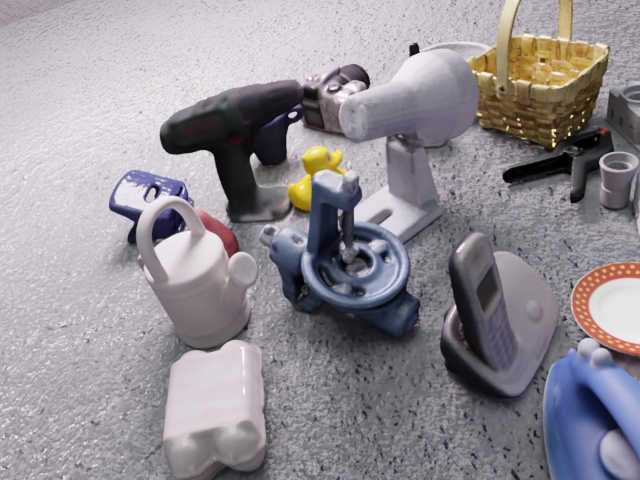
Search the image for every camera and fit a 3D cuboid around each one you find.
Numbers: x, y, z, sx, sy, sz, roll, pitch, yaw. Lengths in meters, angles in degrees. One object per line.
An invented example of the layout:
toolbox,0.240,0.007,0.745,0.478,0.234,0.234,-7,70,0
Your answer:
camera,0.041,-0.272,1.045,0.142,0.101,0.137,21,53,37

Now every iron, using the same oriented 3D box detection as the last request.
iron,0.240,0.163,0.443,0.118,0.142,0.258,-15,40,2

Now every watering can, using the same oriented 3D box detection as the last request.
watering can,-0.151,0.032,0.688,0.172,0.194,0.101,-7,41,12

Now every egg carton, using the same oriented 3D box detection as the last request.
egg carton,-0.108,0.176,0.604,0.107,0.069,0.150,-15,40,2

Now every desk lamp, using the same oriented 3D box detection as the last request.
desk lamp,0.110,-0.122,0.759,0.203,0.214,0.117,-36,43,-22

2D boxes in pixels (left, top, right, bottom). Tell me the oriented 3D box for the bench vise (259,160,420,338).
bench vise,0.002,0.010,0.639,0.206,0.220,0.121,3,44,23

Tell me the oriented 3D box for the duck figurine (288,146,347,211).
duck figurine,-0.004,-0.100,0.874,0.104,0.086,0.077,-24,40,-8

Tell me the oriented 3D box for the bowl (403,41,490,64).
bowl,0.229,-0.281,1.010,0.167,0.075,0.167,-10,40,9

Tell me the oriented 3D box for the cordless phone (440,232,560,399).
cordless phone,0.175,0.050,0.561,0.093,0.185,0.148,15,49,32

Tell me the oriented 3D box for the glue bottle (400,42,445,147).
glue bottle,0.155,-0.225,0.895,0.078,0.173,0.037,0,43,20

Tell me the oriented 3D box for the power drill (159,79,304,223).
power drill,-0.111,-0.129,0.848,0.229,0.209,0.075,-4,41,15

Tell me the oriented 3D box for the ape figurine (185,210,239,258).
ape figurine,-0.161,-0.006,0.815,0.076,0.092,0.078,1,43,21

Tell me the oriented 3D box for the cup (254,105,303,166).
cup,-0.078,-0.182,0.987,0.117,0.095,0.091,-17,40,-1

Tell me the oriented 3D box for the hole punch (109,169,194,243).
hole punch,-0.266,-0.060,0.915,0.101,0.091,0.108,-6,41,13
